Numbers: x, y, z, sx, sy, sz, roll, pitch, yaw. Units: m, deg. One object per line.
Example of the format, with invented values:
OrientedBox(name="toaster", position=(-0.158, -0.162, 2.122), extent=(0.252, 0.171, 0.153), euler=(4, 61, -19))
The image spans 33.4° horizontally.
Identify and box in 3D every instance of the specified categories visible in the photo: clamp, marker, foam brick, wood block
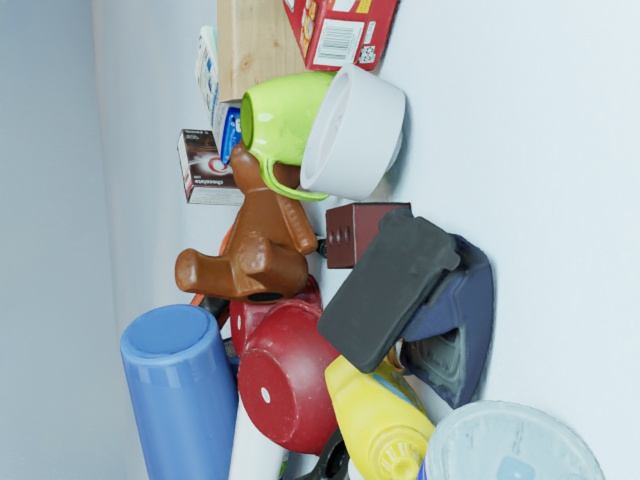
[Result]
OrientedBox(name="clamp", position=(0.006, 0.219, 0.964), extent=(0.172, 0.039, 0.120), euler=(-59, 27, 17))
OrientedBox(name="marker", position=(-0.007, 0.001, 1.094), extent=(0.121, 0.020, 0.020), euler=(-154, 63, -71))
OrientedBox(name="foam brick", position=(0.039, -0.003, 0.886), extent=(0.078, 0.051, 0.053), euler=(166, 102, -73))
OrientedBox(name="wood block", position=(-0.057, -0.248, 1.114), extent=(0.091, 0.090, 0.206), euler=(-164, 72, -73))

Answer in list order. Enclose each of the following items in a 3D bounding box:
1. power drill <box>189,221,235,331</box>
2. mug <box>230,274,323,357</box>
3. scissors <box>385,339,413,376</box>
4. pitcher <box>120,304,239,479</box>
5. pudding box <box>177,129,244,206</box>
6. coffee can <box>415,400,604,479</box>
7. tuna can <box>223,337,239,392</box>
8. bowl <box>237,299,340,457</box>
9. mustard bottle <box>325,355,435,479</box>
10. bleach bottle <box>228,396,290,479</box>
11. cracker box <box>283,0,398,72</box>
OrientedBox(name="power drill", position=(-0.094, 0.028, 1.245), extent=(0.188, 0.057, 0.184), euler=(-57, 5, 50))
OrientedBox(name="mug", position=(-0.052, 0.084, 1.139), extent=(0.117, 0.081, 0.093), euler=(166, 102, -73))
OrientedBox(name="scissors", position=(0.047, 0.061, 0.928), extent=(0.202, 0.016, 0.096), euler=(-151, 63, -71))
OrientedBox(name="pitcher", position=(-0.137, 0.192, 1.199), extent=(0.149, 0.145, 0.243), euler=(-71, -23, -55))
OrientedBox(name="pudding box", position=(-0.105, -0.084, 1.247), extent=(0.039, 0.113, 0.090), euler=(112, 151, -47))
OrientedBox(name="coffee can", position=(0.096, 0.178, 0.632), extent=(0.103, 0.102, 0.140), euler=(-108, 24, -43))
OrientedBox(name="tuna can", position=(-0.095, 0.148, 1.280), extent=(0.086, 0.086, 0.034), euler=(112, 153, -52))
OrientedBox(name="bowl", position=(-0.030, 0.140, 1.016), extent=(0.162, 0.055, 0.162), euler=(21, 118, 45))
OrientedBox(name="mustard bottle", position=(0.048, 0.133, 0.745), extent=(0.096, 0.058, 0.191), euler=(51, -179, -5))
OrientedBox(name="bleach bottle", position=(-0.073, 0.278, 1.132), extent=(0.102, 0.068, 0.251), euler=(72, -151, -84))
OrientedBox(name="cracker box", position=(0.013, -0.272, 0.916), extent=(0.214, 0.072, 0.164), euler=(-107, 24, -43))
